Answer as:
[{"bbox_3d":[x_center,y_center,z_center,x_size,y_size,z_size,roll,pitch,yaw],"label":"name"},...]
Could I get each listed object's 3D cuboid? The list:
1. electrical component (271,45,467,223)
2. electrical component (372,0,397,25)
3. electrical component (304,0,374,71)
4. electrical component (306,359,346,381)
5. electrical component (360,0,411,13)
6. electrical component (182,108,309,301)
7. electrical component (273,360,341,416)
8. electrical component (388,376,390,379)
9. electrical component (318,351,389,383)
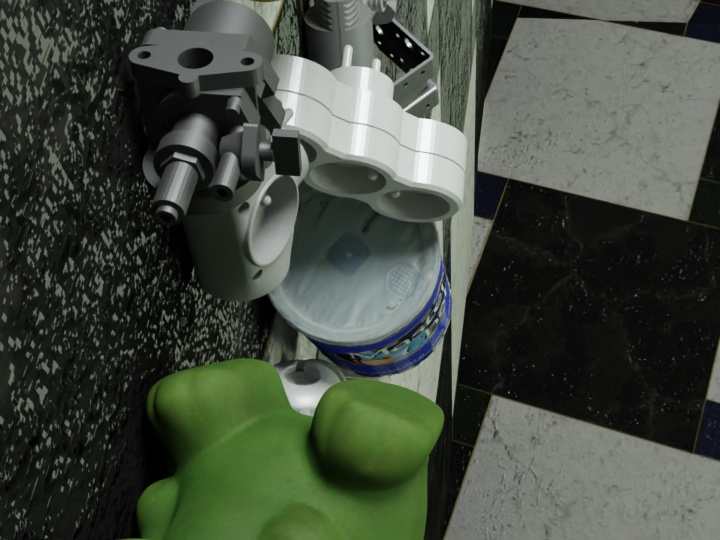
[{"bbox_3d":[-0.002,-0.081,0.558,0.052,0.138,0.073,-19,-121,51],"label":"electrical component"},{"bbox_3d":[0.008,-0.216,0.803,0.043,0.043,0.081,79,17,-58],"label":"electrical component"},{"bbox_3d":[-0.013,-0.154,0.688,0.043,0.043,0.081,-77,167,-48],"label":"electrical component"},{"bbox_3d":[-0.028,0.083,0.709,0.065,0.044,0.044,74,20,-79],"label":"electrical component"},{"bbox_3d":[0.005,-0.193,0.729,0.043,0.062,0.043,4,90,-82],"label":"electrical component"},{"bbox_3d":[-0.048,-0.040,0.474,0.079,0.044,0.077,-57,155,-36],"label":"electrical component"},{"bbox_3d":[-0.037,0.088,0.639,0.048,0.048,0.062,-70,168,-61],"label":"electrical component"},{"bbox_3d":[0.017,0.047,0.931,0.057,0.058,0.078,-70,161,-52],"label":"electrical component"},{"bbox_3d":[-0.001,0.056,0.845,0.065,0.047,0.076,82,15,-54],"label":"electrical component"}]
